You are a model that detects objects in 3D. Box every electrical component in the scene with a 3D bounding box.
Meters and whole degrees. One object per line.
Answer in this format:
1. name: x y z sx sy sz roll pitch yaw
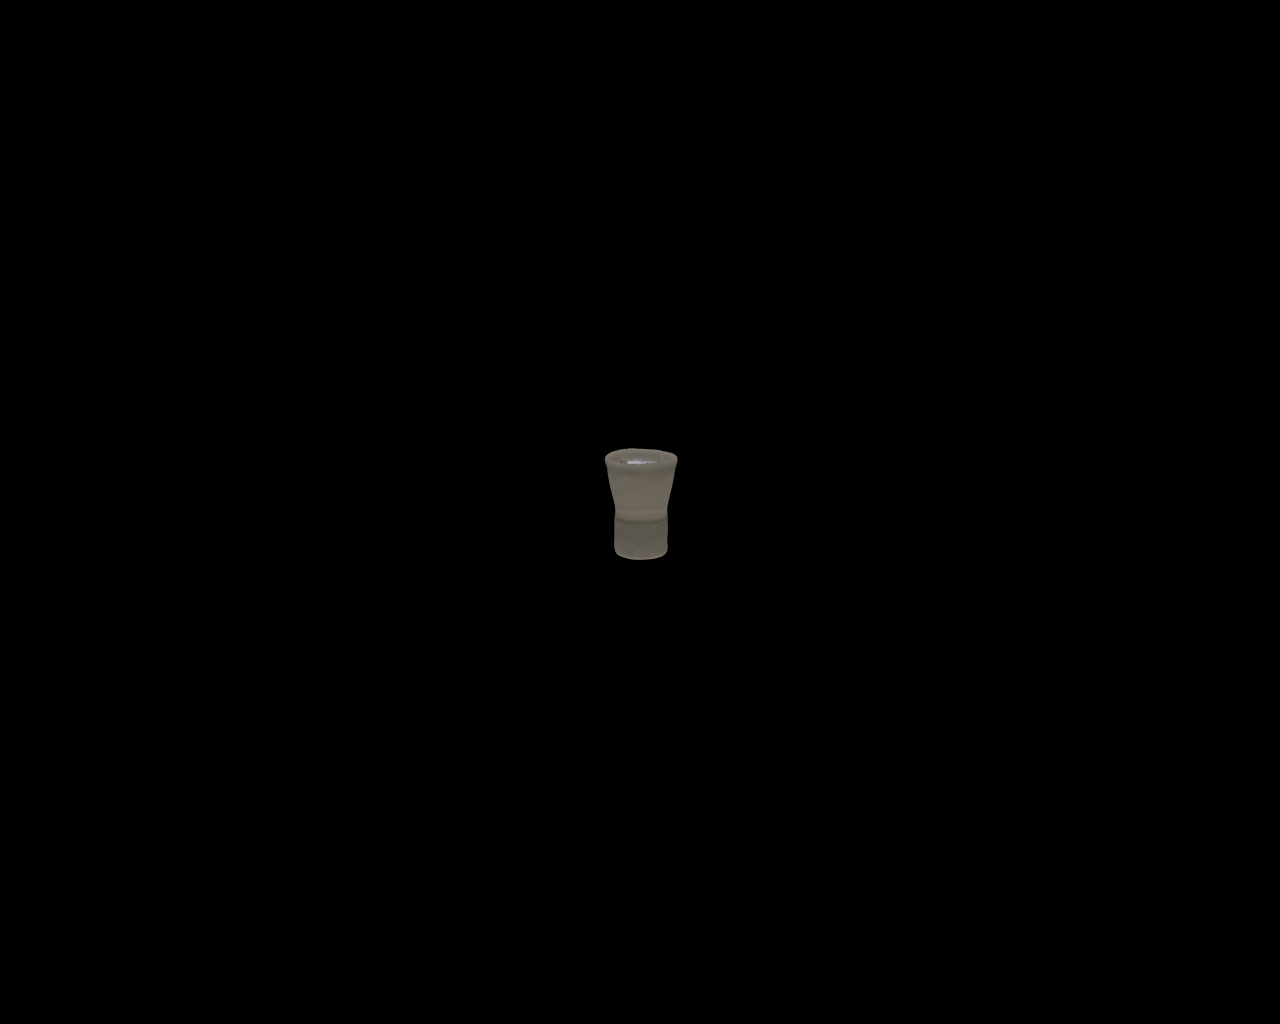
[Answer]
1. electrical component: 0.001 -0.003 0.650 0.044 0.065 0.044 0 14 0
